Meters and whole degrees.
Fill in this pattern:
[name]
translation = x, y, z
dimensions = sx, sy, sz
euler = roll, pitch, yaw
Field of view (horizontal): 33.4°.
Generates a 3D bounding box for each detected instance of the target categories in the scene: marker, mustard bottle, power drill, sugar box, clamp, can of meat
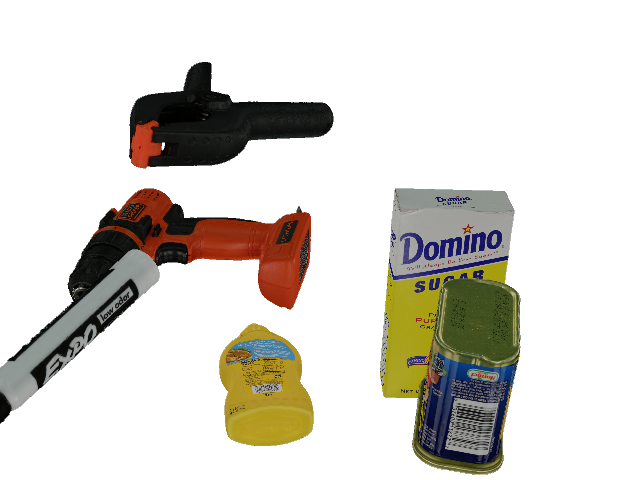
[marker]
translation = -0.113, 0.045, 0.449
dimensions = 0.020, 0.020, 0.121
euler = 0, 34, 41
[mustard bottle]
translation = -0.068, 0.155, 1.229
dimensions = 0.096, 0.058, 0.191
euler = -5, 30, -7
[power drill]
translation = -0.109, 0.013, 0.930
dimensions = 0.188, 0.057, 0.184
euler = 8, 29, 8
[sugar box]
translation = 0.101, 0.046, 0.873
dimensions = 0.093, 0.176, 0.048
euler = 1, 28, -2
[clamp]
translation = -0.082, -0.088, 0.738
dimensions = 0.120, 0.039, 0.171
euler = 20, 24, 30
[can of meat]
translation = 0.094, 0.082, 0.676
dimensions = 0.057, 0.084, 0.102
euler = 9, 28, 5
